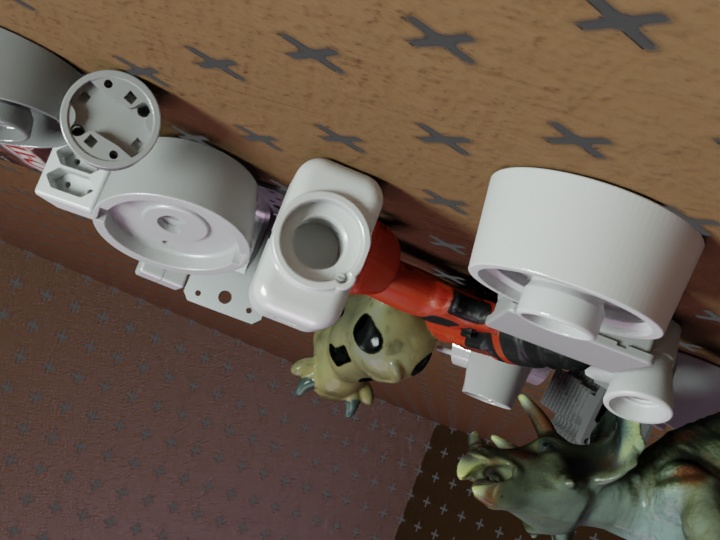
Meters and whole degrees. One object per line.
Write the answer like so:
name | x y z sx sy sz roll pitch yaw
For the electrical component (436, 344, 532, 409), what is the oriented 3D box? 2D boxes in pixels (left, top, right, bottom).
electrical component | 0.103 0.068 0.902 0.079 0.077 0.044 17 171 26

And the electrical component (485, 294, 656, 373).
electrical component | 0.130 0.022 0.646 0.100 0.048 0.099 21 172 1

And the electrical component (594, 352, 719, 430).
electrical component | 0.237 0.089 0.842 0.099 0.064 0.099 31 -179 -1

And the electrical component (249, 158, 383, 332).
electrical component | -0.026 -0.014 0.634 0.054 0.095 0.059 22 171 -7

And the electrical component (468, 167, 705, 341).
electrical component | 0.105 0.000 0.524 0.108 0.060 0.108 20 172 3

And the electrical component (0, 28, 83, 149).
electrical component | -0.216 -0.114 0.651 0.099 0.064 0.099 7 167 2

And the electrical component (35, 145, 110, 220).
electrical component | -0.188 -0.069 0.780 0.047 0.065 0.076 19 172 13

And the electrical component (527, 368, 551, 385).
electrical component | 0.128 0.067 0.953 0.081 0.043 0.043 23 171 -12

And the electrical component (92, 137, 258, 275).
electrical component | -0.121 -0.048 0.734 0.108 0.060 0.108 9 153 4

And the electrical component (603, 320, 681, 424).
electrical component | 0.186 0.061 0.699 0.044 0.065 0.044 16 153 8

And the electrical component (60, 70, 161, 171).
electrical component | -0.144 -0.084 0.622 0.055 0.055 0.047 23 175 -12

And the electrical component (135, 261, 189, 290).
electrical component | -0.165 -0.036 0.867 0.076 0.083 0.047 23 171 -14

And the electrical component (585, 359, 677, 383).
electrical component | 0.195 0.064 0.774 0.062 0.043 0.043 14 169 29
